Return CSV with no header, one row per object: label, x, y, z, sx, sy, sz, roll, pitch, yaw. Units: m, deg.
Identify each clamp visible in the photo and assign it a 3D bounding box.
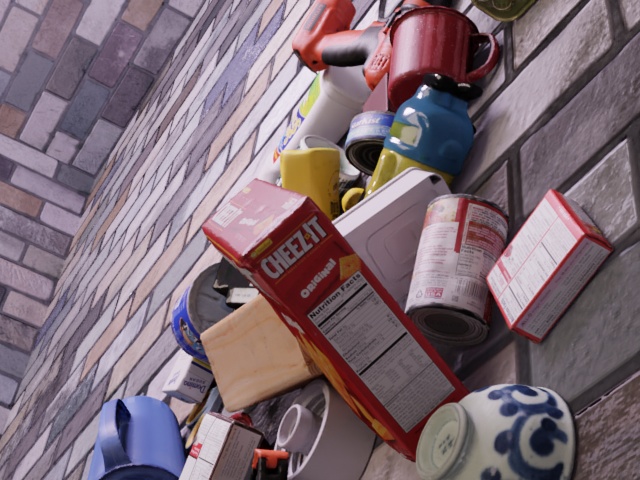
clamp,-0.056,0.284,0.921,0.165,0.036,0.210,-121,40,-65

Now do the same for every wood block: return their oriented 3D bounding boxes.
wood block,-0.029,0.096,1.023,0.206,0.090,0.090,-35,74,59

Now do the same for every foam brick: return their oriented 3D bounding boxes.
foam brick,0.080,-0.132,1.156,0.053,0.051,0.078,-52,21,35

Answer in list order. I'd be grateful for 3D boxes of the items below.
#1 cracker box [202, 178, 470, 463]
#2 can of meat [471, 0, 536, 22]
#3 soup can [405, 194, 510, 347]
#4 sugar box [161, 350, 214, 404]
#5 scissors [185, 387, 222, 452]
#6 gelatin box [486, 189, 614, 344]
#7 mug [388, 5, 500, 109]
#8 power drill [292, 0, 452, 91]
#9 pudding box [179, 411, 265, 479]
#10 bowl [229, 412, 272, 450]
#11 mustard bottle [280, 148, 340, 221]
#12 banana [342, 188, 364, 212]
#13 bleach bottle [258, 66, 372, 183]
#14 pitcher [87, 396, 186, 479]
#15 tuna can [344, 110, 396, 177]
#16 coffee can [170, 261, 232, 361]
cracker box,0.010,0.059,0.821,0.072,0.213,0.164,-42,16,-7
can of meat,0.194,-0.276,1.029,0.102,0.057,0.084,-44,24,45
soup can,0.108,0.024,0.840,0.069,0.068,0.102,-35,34,56
sugar box,-0.145,0.131,1.414,0.176,0.048,0.093,-66,14,-15
scissors,-0.121,0.194,1.322,0.202,0.016,0.096,-48,21,42
gelatin box,0.161,0.019,0.762,0.089,0.030,0.073,-57,20,20
mug,0.122,-0.174,1.062,0.117,0.093,0.081,-7,56,25
power drill,0.066,-0.258,1.264,0.188,0.057,0.184,16,70,48
pudding box,-0.101,0.224,1.016,0.090,0.039,0.113,-5,63,68
bowl,-0.086,0.259,1.078,0.162,0.055,0.162,-53,21,30
mustard bottle,-0.007,0.001,1.109,0.096,0.058,0.191,-13,-78,-75
banana,0.040,-0.007,1.116,0.070,0.037,0.197,-55,19,34
bleach bottle,-0.021,-0.126,1.414,0.251,0.068,0.102,-53,20,36
pitcher,-0.226,0.276,1.314,0.149,0.145,0.243,-64,15,10
tuna can,0.069,-0.094,1.081,0.086,0.086,0.033,-31,39,60
coffee can,-0.122,0.089,1.300,0.140,0.102,0.102,140,152,-69
